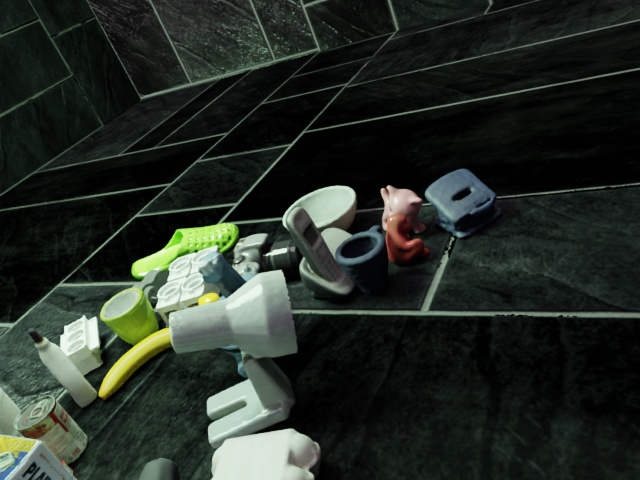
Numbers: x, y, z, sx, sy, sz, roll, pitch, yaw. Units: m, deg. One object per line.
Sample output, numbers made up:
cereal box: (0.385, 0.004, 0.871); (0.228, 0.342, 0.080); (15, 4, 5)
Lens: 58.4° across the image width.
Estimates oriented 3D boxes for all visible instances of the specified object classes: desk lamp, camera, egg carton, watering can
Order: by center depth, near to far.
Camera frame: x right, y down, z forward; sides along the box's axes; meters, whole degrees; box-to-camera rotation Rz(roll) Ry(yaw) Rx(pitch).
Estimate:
egg carton: (-0.072, 0.297, 0.715); (0.150, 0.069, 0.107); (-15, 30, 15)
desk lamp: (-0.108, 0.163, 0.817); (0.203, 0.214, 0.117); (-25, 29, -1)
watering can: (-0.592, 0.290, 0.984); (0.172, 0.194, 0.101); (4, 39, 40)
camera: (-0.102, 0.043, 1.134); (0.136, 0.101, 0.143); (-12, 31, 21)

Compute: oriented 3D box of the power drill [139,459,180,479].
power drill: (-0.126, 0.350, 0.521); (0.075, 0.209, 0.229); (-19, 29, 8)

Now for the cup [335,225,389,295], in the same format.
cup: (0.089, 0.039, 1.007); (0.091, 0.095, 0.118); (-1, 36, 36)

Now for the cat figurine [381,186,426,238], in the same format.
cat figurine: (0.154, -0.063, 1.106); (0.067, 0.118, 0.127); (-29, 29, -8)

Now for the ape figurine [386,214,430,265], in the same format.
ape figurine: (0.149, -0.007, 1.041); (0.076, 0.092, 0.077); (-21, 29, 4)

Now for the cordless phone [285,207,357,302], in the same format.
cordless phone: (0.009, 0.004, 1.029); (0.093, 0.185, 0.148); (-6, 33, 30)

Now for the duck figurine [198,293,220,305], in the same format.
duck figurine: (-0.195, 0.137, 1.060); (0.104, 0.086, 0.077); (-9, 32, 26)

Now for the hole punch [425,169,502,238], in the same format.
hole punch: (0.266, -0.071, 1.064); (0.109, 0.091, 0.100); (-31, 29, -13)

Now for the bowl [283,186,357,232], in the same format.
bowl: (0.009, -0.042, 1.223); (0.167, 0.075, 0.167); (-18, 29, 11)

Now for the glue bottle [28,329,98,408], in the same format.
glue bottle: (-0.468, 0.223, 1.027); (0.037, 0.173, 0.077); (-41, 33, -28)

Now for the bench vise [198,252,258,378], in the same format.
bench vise: (-0.146, 0.096, 0.953); (0.121, 0.220, 0.207); (-27, 29, -5)
